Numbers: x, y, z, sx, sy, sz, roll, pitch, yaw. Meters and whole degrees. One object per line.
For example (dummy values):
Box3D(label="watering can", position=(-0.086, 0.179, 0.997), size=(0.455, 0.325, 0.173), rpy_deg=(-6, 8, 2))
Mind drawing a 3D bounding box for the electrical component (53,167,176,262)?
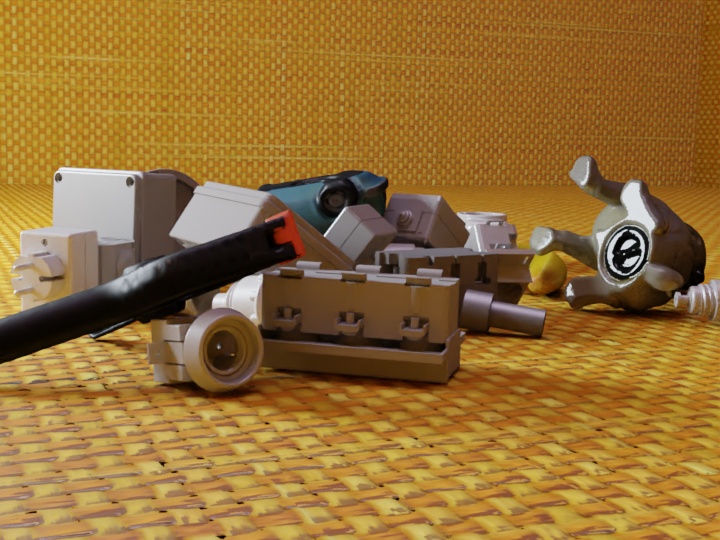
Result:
Box3D(label="electrical component", position=(-0.230, -0.039, 1.003), size=(0.109, 0.108, 0.056), rpy_deg=(6, 6, 30))

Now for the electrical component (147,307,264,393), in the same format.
Box3D(label="electrical component", position=(-0.087, 0.045, 0.619), size=(0.066, 0.048, 0.055), rpy_deg=(-4, 1, -36))

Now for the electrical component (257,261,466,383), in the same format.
Box3D(label="electrical component", position=(0.000, 0.031, 0.673), size=(0.121, 0.063, 0.079), rpy_deg=(4, 7, 15))

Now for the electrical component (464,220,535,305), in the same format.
Box3D(label="electrical component", position=(0.114, -0.004, 0.914), size=(0.042, 0.063, 0.081), rpy_deg=(0, -33, -13))

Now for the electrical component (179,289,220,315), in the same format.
Box3D(label="electrical component", position=(-0.150, 0.016, 0.857), size=(0.065, 0.044, 0.044), rpy_deg=(0, 6, 28))

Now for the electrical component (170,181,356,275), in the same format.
Box3D(label="electrical component", position=(-0.077, -0.015, 0.853), size=(0.109, 0.056, 0.109), rpy_deg=(39, -15, -36))

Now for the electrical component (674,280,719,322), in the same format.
Box3D(label="electrical component", position=(0.293, 0.025, 0.864), size=(0.078, 0.040, 0.040), rpy_deg=(2, 7, 2))

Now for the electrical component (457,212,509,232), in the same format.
Box3D(label="electrical component", position=(0.139, -0.035, 1.230), size=(0.054, 0.059, 0.095), rpy_deg=(1, 7, -4))

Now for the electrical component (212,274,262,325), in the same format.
Box3D(label="electrical component", position=(-0.079, 0.025, 0.784), size=(0.062, 0.048, 0.048), rpy_deg=(-2, 4, 34))

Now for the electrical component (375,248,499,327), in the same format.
Box3D(label="electrical component", position=(0.060, 0.014, 0.847), size=(0.089, 0.055, 0.050), rpy_deg=(-3, 9, -31))

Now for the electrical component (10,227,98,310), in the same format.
Box3D(label="electrical component", position=(-0.243, 0.004, 0.832), size=(0.047, 0.065, 0.077), rpy_deg=(4, 8, 19))

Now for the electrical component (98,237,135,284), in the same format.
Box3D(label="electrical component", position=(-0.231, 0.000, 0.923), size=(0.080, 0.051, 0.080), rpy_deg=(1, 7, 0))

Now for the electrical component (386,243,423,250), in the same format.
Box3D(label="electrical component", position=(0.052, -0.006, 1.059), size=(0.078, 0.040, 0.040), rpy_deg=(1, 7, 0))

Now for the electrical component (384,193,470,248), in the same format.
Box3D(label="electrical component", position=(0.065, -0.042, 1.103), size=(0.062, 0.061, 0.096), rpy_deg=(6, -25, 33))

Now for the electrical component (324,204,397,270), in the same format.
Box3D(label="electrical component", position=(0.000, 0.000, 0.914), size=(0.076, 0.083, 0.047), rpy_deg=(44, 21, 14))

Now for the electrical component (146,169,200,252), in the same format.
Box3D(label="electrical component", position=(-0.211, -0.048, 1.098), size=(0.108, 0.108, 0.060), rpy_deg=(-4, 3, -35))
